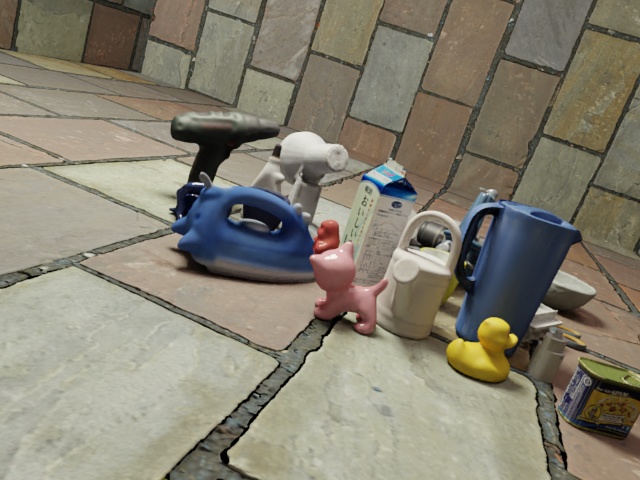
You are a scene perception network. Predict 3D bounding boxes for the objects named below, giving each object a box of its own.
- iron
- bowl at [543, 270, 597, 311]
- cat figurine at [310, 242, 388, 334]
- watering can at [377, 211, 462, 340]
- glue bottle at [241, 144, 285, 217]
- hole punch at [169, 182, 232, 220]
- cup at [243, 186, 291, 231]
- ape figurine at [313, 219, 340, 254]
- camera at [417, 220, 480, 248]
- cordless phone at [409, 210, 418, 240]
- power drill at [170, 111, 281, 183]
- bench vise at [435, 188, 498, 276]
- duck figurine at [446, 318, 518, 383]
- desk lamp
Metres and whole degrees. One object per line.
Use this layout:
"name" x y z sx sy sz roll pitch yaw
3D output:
"iron" -0.099 -0.018 0.930 0.259 0.141 0.118 11 17 -26
"bowl" 0.550 0.119 1.344 0.167 0.075 0.167 17 15 -5
"cat figurine" 0.039 0.064 0.855 0.128 0.118 0.067 18 15 -2
"watering can" 0.157 0.050 0.893 0.101 0.194 0.173 19 15 1
"glue bottle" -0.109 -0.118 1.205 0.078 0.173 0.037 21 16 11
"hole punch" -0.217 -0.072 1.076 0.109 0.091 0.100 11 17 -26
"cup" -0.115 -0.050 1.110 0.092 0.095 0.117 14 16 -17
"ape figurine" 0.010 0.004 1.076 0.076 0.092 0.078 22 16 13
"camera" 0.329 -0.008 1.475 0.136 0.101 0.143 25 17 23
"cordless phone" 0.198 -0.097 1.468 0.148 0.185 0.094 13 16 -20
"power drill" -0.212 -0.176 1.219 0.230 0.208 0.075 9 18 -32
"bench vise" 0.320 -0.002 1.217 0.121 0.220 0.208 22 16 14
"duck figurine" 0.243 0.154 0.841 0.105 0.086 0.077 13 16 -19
"desk lamp" -0.019 -0.117 1.229 0.118 0.213 0.202 9 18 -32
